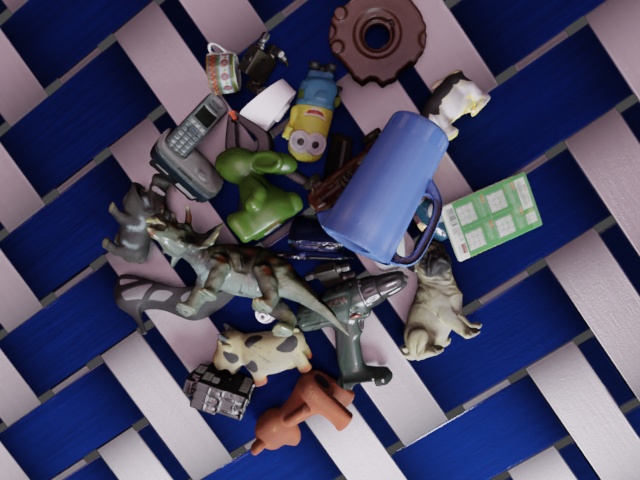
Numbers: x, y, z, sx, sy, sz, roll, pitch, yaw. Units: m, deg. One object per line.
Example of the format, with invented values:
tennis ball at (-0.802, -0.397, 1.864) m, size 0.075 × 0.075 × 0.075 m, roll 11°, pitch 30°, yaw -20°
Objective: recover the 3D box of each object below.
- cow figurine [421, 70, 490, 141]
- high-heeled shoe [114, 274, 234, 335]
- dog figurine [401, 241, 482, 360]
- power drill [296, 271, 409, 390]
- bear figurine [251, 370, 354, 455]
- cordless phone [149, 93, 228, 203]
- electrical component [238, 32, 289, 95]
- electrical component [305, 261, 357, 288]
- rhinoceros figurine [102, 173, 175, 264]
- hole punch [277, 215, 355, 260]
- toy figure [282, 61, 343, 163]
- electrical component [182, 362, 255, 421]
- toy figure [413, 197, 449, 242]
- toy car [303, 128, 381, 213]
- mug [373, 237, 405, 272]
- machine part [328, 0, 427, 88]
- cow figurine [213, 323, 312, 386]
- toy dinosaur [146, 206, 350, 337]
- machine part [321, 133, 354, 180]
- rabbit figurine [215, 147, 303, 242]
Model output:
cow figurine at (0.215, -0.225, 0.975) m, size 0.167 × 0.068 × 0.098 m, roll -42°, pitch 86°, yaw 7°
high-heeled shoe at (-0.290, 0.094, 1.092) m, size 0.249 × 0.086 × 0.145 m, roll -23°, pitch 64°, yaw -8°
dog figurine at (0.197, 0.116, 1.023) m, size 0.172 × 0.121 × 0.190 m, roll -30°, pitch 80°, yaw 6°
power drill at (0.079, 0.177, 1.036) m, size 0.232 × 0.086 × 0.207 m, roll -14°, pitch 102°, yaw 15°
bear figurine at (-0.039, 0.356, 1.064) m, size 0.132 × 0.120 × 0.196 m, roll 36°, pitch 102°, yaw -4°
cordless phone at (-0.221, -0.176, 1.028) m, size 0.146 × 0.089 × 0.184 m, roll 44°, pitch 70°, yaw -21°
electrical component at (-0.105, -0.322, 0.999) m, size 0.045 × 0.078 × 0.102 m, roll 38°, pitch 95°, yaw 24°
electrical component at (0.020, 0.069, 1.046) m, size 0.094 × 0.063 × 0.021 m, roll -15°, pitch 53°, yaw 15°
rhinoceros figurine at (-0.353, -0.044, 1.061) m, size 0.112 × 0.073 × 0.190 m, roll 24°, pitch 100°, yaw 3°
hole punch at (-0.002, -0.003, 1.012) m, size 0.142 × 0.116 × 0.092 m, roll 5°, pitch 91°, yaw 5°
toy figure at (-0.009, -0.233, 0.994) m, size 0.082 × 0.089 × 0.180 m, roll 11°, pitch 91°, yaw 18°
electrical component at (-0.201, 0.297, 1.074) m, size 0.134 × 0.115 × 0.058 m, roll 18°, pitch 96°, yaw 3°
toy figure at (0.188, -0.065, 1.008) m, size 0.154 × 0.064 × 0.058 m, roll 45°, pitch 123°, yaw -6°
toy car at (0.063, -0.120, 0.980) m, size 0.202 × 0.053 × 0.089 m, roll -36°, pitch 95°, yaw 8°
mug at (0.126, 0.007, 1.005) m, size 0.081 × 0.110 × 0.107 m, roll -18°, pitch 110°, yaw -2°
machine part at (0.104, -0.368, 0.973) m, size 0.179 × 0.056 × 0.179 m, roll 1°, pitch 99°, yaw 5°
cow figurine at (-0.124, 0.218, 1.070) m, size 0.195 × 0.085 × 0.127 m, roll -17°, pitch 102°, yaw 11°
toy dinosaur at (-0.134, 0.064, 1.018) m, size 0.405 × 0.192 × 0.131 m, roll 17°, pitch 142°, yaw -9°
machine part at (0.035, -0.134, 1.025) m, size 0.084 × 0.039 × 0.138 m, roll 6°, pitch 101°, yaw 13°
rabbit figurine at (-0.120, -0.101, 0.974) m, size 0.159 × 0.121 × 0.170 m, roll -34°, pitch 87°, yaw 18°
